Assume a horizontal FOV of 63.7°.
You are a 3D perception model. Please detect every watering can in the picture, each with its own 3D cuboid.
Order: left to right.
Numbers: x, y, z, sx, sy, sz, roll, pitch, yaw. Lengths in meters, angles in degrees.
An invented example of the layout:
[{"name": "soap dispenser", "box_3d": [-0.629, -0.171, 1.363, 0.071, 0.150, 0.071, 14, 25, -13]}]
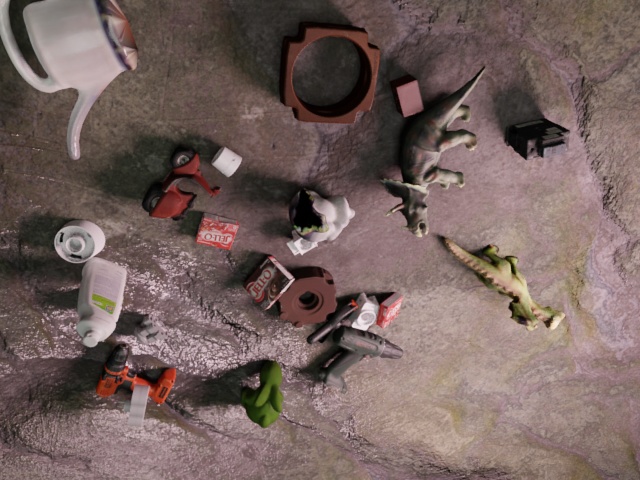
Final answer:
[{"name": "watering can", "box_3d": [-0.459, -0.337, 0.989, 0.225, 0.106, 0.340, -17, 121, -4]}]

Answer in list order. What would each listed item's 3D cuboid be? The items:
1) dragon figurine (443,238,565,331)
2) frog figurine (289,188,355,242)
[{"name": "dragon figurine", "box_3d": [0.518, 0.141, 1.415, 0.408, 0.248, 0.120, 22, 118, -26]}, {"name": "frog figurine", "box_3d": [0.004, -0.063, 1.255, 0.121, 0.139, 0.160, -55, 160, 23]}]
